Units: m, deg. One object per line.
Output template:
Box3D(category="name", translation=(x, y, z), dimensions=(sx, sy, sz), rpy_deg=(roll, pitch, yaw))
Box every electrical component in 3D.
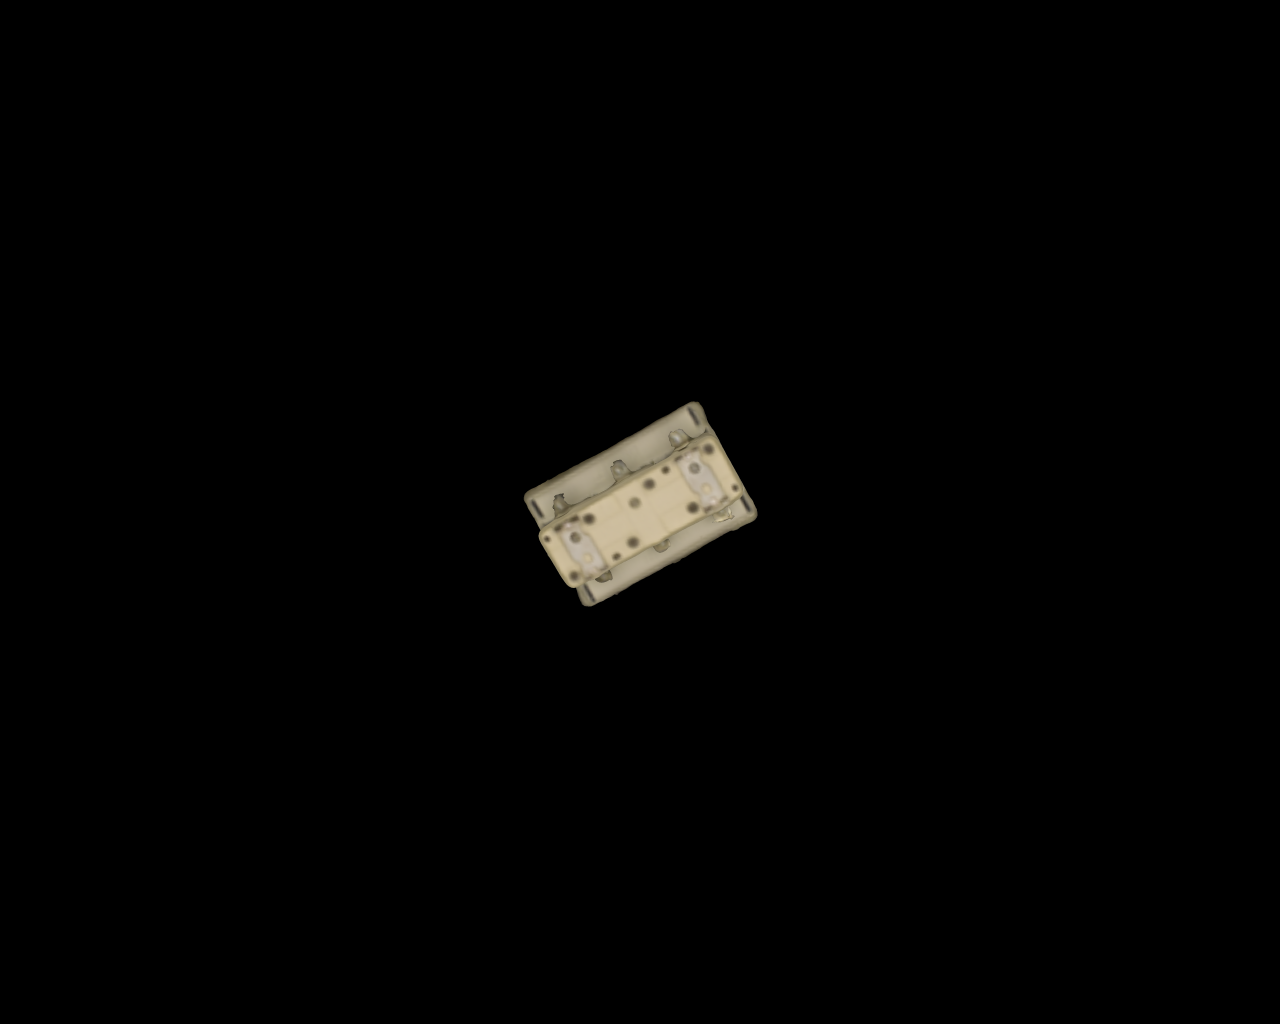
Box3D(category="electrical component", translation=(0.001, -0.003, 0.650), dimensions=(0.121, 0.078, 0.063), rpy_deg=(-28, 7, 4))
